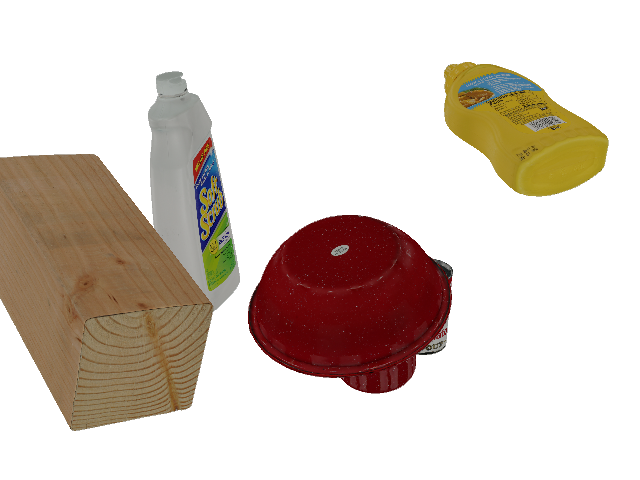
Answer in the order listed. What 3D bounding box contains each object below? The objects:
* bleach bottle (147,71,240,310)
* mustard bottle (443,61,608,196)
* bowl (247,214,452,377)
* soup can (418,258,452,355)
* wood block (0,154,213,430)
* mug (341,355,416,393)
[{"bbox_3d":[-0.143,-0.051,1.130,0.068,0.251,0.102,5,27,24],"label":"bleach bottle"},{"bbox_3d":[0.169,-0.114,0.978,0.096,0.058,0.192,-18,41,-18],"label":"mustard bottle"},{"bbox_3d":[0.019,0.029,0.822,0.162,0.055,0.162,-6,38,5],"label":"bowl"},{"bbox_3d":[0.125,0.081,1.316,0.068,0.102,0.068,1,24,-1],"label":"soup can"},{"bbox_3d":[-0.166,0.027,0.754,0.090,0.091,0.206,-6,35,-34],"label":"wood block"},{"bbox_3d":[0.064,0.092,1.066,0.117,0.081,0.093,-27,42,-28],"label":"mug"}]
